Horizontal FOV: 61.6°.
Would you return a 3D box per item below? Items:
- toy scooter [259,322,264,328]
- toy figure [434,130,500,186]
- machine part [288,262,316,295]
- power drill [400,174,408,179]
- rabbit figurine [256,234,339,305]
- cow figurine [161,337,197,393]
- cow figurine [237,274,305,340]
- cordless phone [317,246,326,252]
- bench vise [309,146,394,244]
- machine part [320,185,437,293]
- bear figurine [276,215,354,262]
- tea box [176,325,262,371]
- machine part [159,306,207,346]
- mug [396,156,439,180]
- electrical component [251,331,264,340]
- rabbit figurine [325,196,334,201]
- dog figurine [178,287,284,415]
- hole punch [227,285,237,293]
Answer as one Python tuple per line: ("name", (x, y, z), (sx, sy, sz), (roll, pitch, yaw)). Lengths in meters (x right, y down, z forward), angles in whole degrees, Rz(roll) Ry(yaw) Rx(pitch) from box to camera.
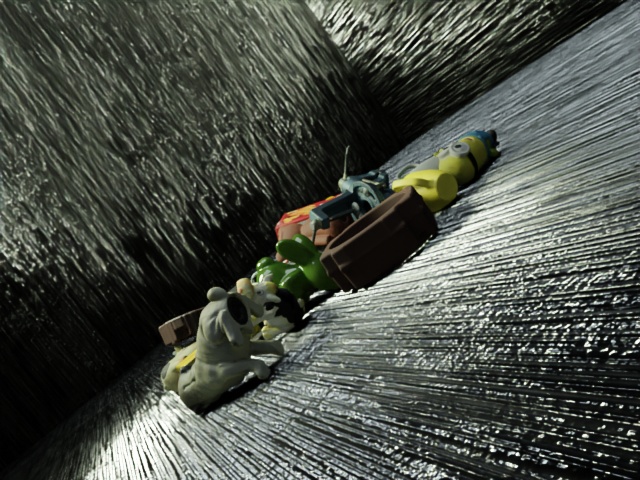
("toy scooter", (-0.122, 0.137, 1.212), (0.135, 0.075, 0.184), (-46, 18, -23))
("toy figure", (0.316, -0.177, 1.125), (0.180, 0.089, 0.082), (-31, -2, -42))
("machine part", (-0.054, 0.090, 1.266), (0.079, 0.079, 0.243), (-38, 5, -8))
("power drill", (0.198, -0.105, 1.286), (0.207, 0.086, 0.232), (-43, 9, -9))
("rabbit figurine", (-0.032, 0.067, 1.073), (0.170, 0.159, 0.121), (-19, 2, 23))
("cow figurine", (-0.299, 0.281, 1.230), (0.127, 0.085, 0.195), (-29, 8, 17))
("cow figurine", (-0.083, 0.113, 0.955), (0.098, 0.068, 0.167), (-19, -33, 4))
("cordless phone", (0.035, 0.010, 1.376), (0.184, 0.088, 0.146), (-28, 9, 32))
("bench vise", (0.068, -0.079, 1.138), (0.240, 0.224, 0.128), (-24, -45, -27))
("machine part", (0.107, -0.003, 0.963), (0.201, 0.087, 0.201), (-36, 4, 15))
("bear figurine", (-0.006, -0.006, 1.289), (0.196, 0.132, 0.120), (-33, 40, 32))
("tea box", (-0.204, 0.229, 1.108), (0.169, 0.068, 0.098), (-41, 7, -29))
("machine part", (-0.301, 0.204, 1.308), (0.179, 0.056, 0.179), (-22, -6, -2))
("mug", (0.228, -0.133, 1.165), (0.107, 0.080, 0.110), (-43, 48, -15))
("electrical component", (-0.122, 0.199, 1.063), (0.063, 0.021, 0.094), (-33, 7, 42))
("rabbit figurine", (0.069, -0.054, 1.546), (0.173, 0.121, 0.162), (-6, 28, 42))
("dog figurine", (-0.180, 0.179, 0.868), (0.191, 0.172, 0.121), (-28, -3, 21))
("hole punch", (-0.214, 0.199, 1.447), (0.142, 0.092, 0.116), (-36, 34, -17))
